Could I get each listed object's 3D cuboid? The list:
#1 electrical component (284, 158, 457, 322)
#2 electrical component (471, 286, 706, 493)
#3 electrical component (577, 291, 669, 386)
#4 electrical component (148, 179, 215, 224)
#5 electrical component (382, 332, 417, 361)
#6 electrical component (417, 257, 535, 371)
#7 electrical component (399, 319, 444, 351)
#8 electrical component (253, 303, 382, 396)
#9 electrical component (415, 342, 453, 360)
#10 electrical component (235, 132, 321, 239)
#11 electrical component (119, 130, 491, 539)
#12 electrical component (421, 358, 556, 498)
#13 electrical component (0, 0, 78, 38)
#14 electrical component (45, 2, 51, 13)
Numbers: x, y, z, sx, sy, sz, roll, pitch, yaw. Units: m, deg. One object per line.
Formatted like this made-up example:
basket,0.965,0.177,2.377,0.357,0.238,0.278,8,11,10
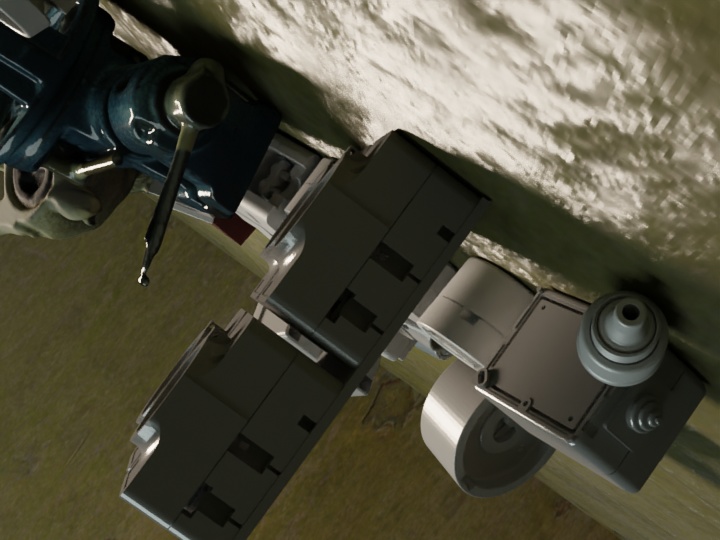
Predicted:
electrical component,0.000,0.000,0.637,0.052,0.073,0.138,31,173,41
electrical component,0.112,0.058,0.502,0.061,0.061,0.096,39,174,-30
electrical component,0.103,0.024,0.418,0.035,0.035,0.061,35,171,17
electrical component,-0.121,-0.074,0.802,0.042,0.063,0.081,22,172,6
electrical component,0.014,0.028,0.850,0.061,0.061,0.096,38,174,-17
electrical component,0.067,0.026,0.583,0.055,0.047,0.055,36,174,4
electrical component,0.039,0.025,0.757,0.077,0.044,0.079,33,174,29
electrical component,-0.029,0.039,0.917,0.056,0.108,0.109,-11,140,43
electrical component,0.053,0.048,0.894,0.065,0.044,0.044,25,169,40
electrical component,-0.043,-0.043,0.661,0.056,0.050,0.089,32,173,32
electrical component,-0.032,0.029,0.487,0.060,0.186,0.105,37,175,-7
electrical component,0.095,0.105,0.788,0.108,0.108,0.060,42,178,-43
electrical component,-0.147,-0.139,0.464,0.058,0.057,0.078,33,174,32
electrical component,-0.282,-0.183,0.833,0.138,0.073,0.052,30,172,46
